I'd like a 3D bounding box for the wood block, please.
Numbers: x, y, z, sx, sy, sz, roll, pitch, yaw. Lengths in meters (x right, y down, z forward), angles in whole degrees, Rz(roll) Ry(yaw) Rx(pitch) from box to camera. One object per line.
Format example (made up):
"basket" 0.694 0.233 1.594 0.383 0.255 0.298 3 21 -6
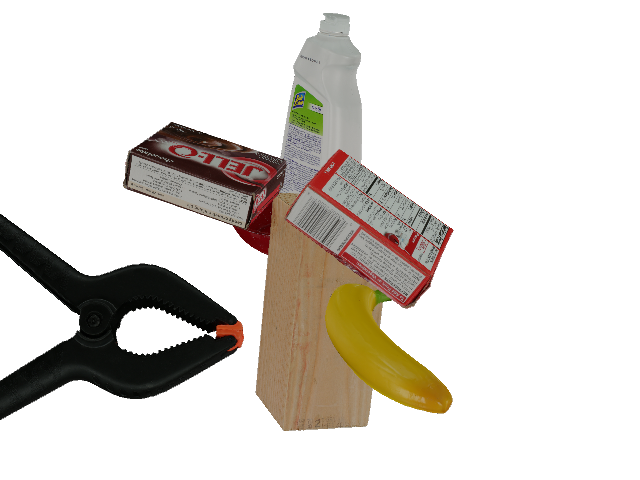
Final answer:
"wood block" 0.001 0.066 1.012 0.090 0.206 0.091 0 16 -21

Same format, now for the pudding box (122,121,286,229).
"pudding box" -0.095 -0.056 0.890 0.113 0.039 0.090 17 24 9

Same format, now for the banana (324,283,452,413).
"banana" 0.042 0.074 0.815 0.069 0.037 0.198 -6 24 -8

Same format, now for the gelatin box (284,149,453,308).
"gelatin box" 0.030 -0.008 0.624 0.089 0.030 0.073 36 26 0

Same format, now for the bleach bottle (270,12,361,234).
"bleach bottle" 0.006 -0.112 1.133 0.067 0.251 0.103 -11 26 -43

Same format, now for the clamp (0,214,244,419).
"clamp" -0.159 0.051 0.740 0.210 0.164 0.036 -3 -19 -4

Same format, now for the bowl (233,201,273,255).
"bowl" -0.042 -0.025 1.337 0.162 0.055 0.162 -1 31 0
